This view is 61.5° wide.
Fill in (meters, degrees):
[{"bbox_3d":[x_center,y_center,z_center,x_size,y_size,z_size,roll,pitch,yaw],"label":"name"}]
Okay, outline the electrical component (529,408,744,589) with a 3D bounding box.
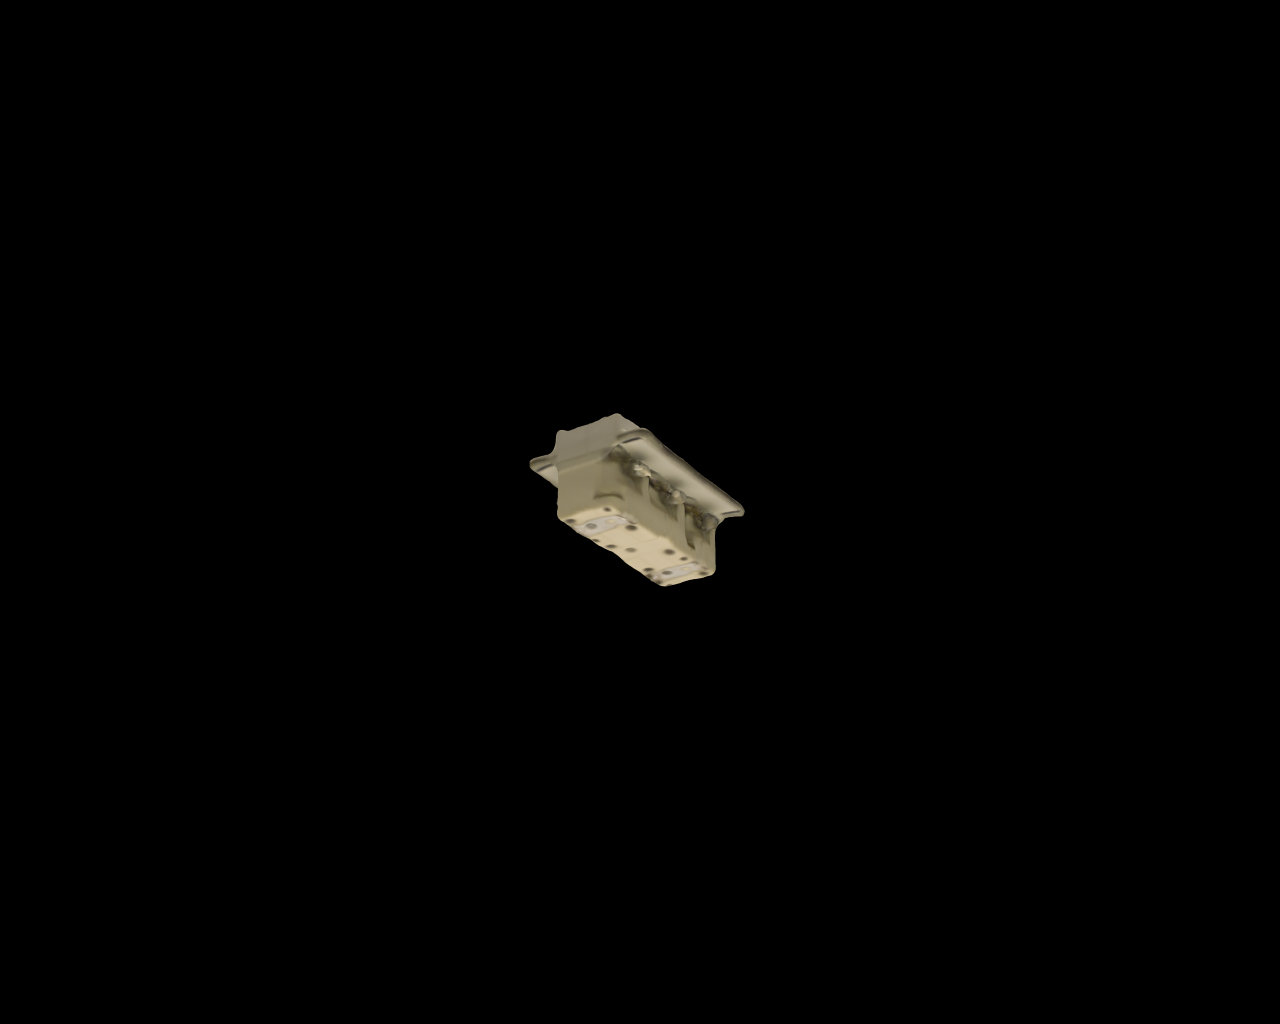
[{"bbox_3d":[0.001,-0.003,0.650,0.078,0.063,0.121,-16,-31,28],"label":"electrical component"}]
